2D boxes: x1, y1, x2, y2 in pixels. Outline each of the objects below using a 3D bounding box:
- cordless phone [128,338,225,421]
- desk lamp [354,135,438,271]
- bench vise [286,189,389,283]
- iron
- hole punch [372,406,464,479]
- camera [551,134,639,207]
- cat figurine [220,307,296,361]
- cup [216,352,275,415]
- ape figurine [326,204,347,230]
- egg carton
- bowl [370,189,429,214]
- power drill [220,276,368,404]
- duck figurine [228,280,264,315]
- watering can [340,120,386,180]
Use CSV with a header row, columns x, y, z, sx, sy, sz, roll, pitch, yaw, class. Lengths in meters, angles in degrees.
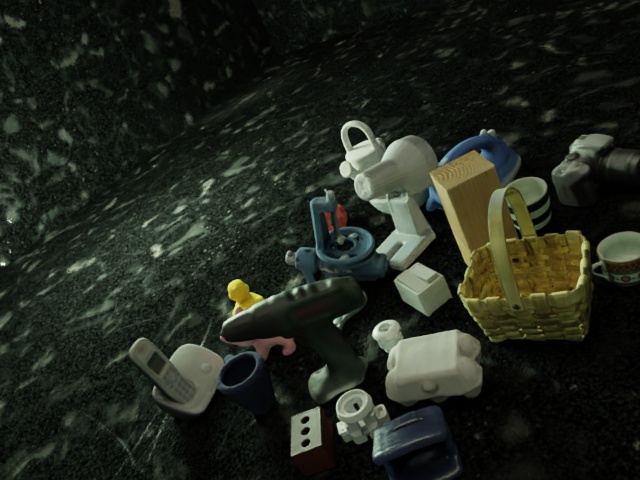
x,y,z,sx,sy,sz,roll,pitch,yaw,class
-0.270,0.233,1.075,0.094,0.185,0.147,-15,31,24,cordless phone
0.163,-0.082,1.183,0.117,0.214,0.203,9,45,48,desk lamp
0.010,0.010,1.158,0.207,0.220,0.121,-21,29,13,bench vise
0.334,-0.163,1.243,0.259,0.142,0.118,-39,30,-19,iron
0.121,0.269,0.765,0.108,0.091,0.101,-25,28,7,hole punch
0.529,-0.137,1.069,0.143,0.101,0.136,-39,30,-20,camera
-0.122,0.176,1.109,0.127,0.118,0.067,-21,29,13,cat figurine
-0.126,0.254,1.007,0.092,0.095,0.117,-38,29,-17,cup
0.024,-0.068,1.415,0.078,0.092,0.076,-31,28,-5,ape figurine
0.171,0.196,0.865,0.150,0.069,0.107,-16,30,22,egg carton
0.197,-0.109,1.348,0.167,0.075,0.167,-21,29,13,bowl
-0.017,0.164,0.938,0.229,0.209,0.075,-29,28,-2,power drill
-0.171,0.130,1.264,0.077,0.086,0.104,-29,28,-1,duck figurine
0.115,-0.214,1.468,0.100,0.194,0.173,-15,31,24,watering can
